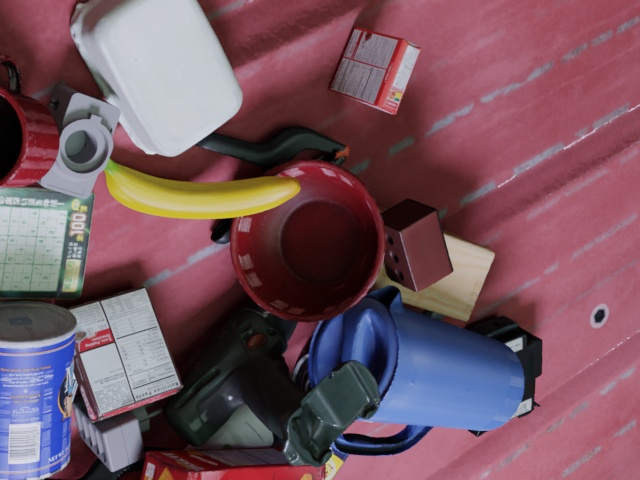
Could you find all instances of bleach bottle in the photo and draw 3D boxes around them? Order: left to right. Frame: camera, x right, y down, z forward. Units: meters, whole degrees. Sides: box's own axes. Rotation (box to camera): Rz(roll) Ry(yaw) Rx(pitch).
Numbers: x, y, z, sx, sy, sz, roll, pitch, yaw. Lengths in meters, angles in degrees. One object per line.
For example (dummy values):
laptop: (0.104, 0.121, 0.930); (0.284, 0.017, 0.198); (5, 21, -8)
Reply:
bleach bottle: (-0.123, 0.272, 1.146); (0.250, 0.068, 0.102); (-50, 124, -25)

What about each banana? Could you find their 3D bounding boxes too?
banana: (-0.121, -0.046, 1.035); (0.197, 0.070, 0.037); (6, 64, -12)

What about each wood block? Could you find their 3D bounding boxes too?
wood block: (0.083, 0.016, 1.189); (0.205, 0.091, 0.090); (18, 96, -36)

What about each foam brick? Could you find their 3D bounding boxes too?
foam brick: (0.095, 0.005, 1.103); (0.051, 0.053, 0.078); (-31, 119, -22)

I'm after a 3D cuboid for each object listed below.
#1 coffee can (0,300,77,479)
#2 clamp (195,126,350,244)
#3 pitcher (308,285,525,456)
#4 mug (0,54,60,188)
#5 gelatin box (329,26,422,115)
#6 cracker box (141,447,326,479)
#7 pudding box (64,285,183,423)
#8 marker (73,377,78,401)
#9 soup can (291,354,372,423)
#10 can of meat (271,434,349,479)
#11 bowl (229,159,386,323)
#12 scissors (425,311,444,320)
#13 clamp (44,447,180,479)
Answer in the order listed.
coffee can: (-0.280, 0.138, 0.989); (0.102, 0.103, 0.140); (-4, 110, -32)
clamp: (-0.050, -0.062, 1.107); (0.171, 0.039, 0.120); (-9, 119, -23)
pitcher: (0.110, 0.155, 1.178); (0.242, 0.149, 0.145); (17, 53, -41)
mug: (-0.271, -0.097, 0.898); (0.093, 0.081, 0.117); (4, 94, 10)
gelatin box: (0.056, -0.176, 1.102); (0.030, 0.089, 0.073); (17, 97, -39)
cracker box: (-0.093, 0.299, 1.081); (0.213, 0.072, 0.164); (12, 90, -51)
pudding box: (-0.195, 0.110, 1.040); (0.089, 0.039, 0.113); (-16, 80, -29)
marker: (-0.253, 0.152, 1.064); (0.020, 0.020, 0.121); (14, 99, -36)
soup can: (0.026, 0.171, 1.223); (0.102, 0.069, 0.068); (16, 98, -37)
can of meat: (-0.021, 0.248, 1.228); (0.102, 0.058, 0.084); (36, 88, -37)
bowl: (-0.007, 0.001, 1.072); (0.162, 0.162, 0.055); (-67, 164, 5)
scissors: (0.146, 0.104, 1.310); (0.201, 0.016, 0.096); (-35, 125, -18)
clamp: (-0.215, 0.276, 1.058); (0.209, 0.036, 0.164); (-19, 74, -20)
